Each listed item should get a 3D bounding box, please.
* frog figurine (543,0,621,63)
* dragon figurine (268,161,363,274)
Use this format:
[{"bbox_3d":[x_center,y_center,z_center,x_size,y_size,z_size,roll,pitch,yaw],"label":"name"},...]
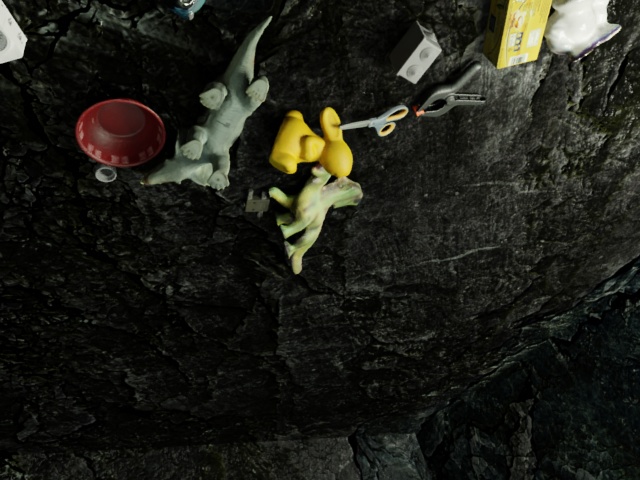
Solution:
[{"bbox_3d":[0.522,-0.467,1.063,0.136,0.125,0.158,-29,105,26],"label":"frog figurine"},{"bbox_3d":[0.004,-0.066,1.311,0.243,0.124,0.401,-23,147,-8],"label":"dragon figurine"}]
